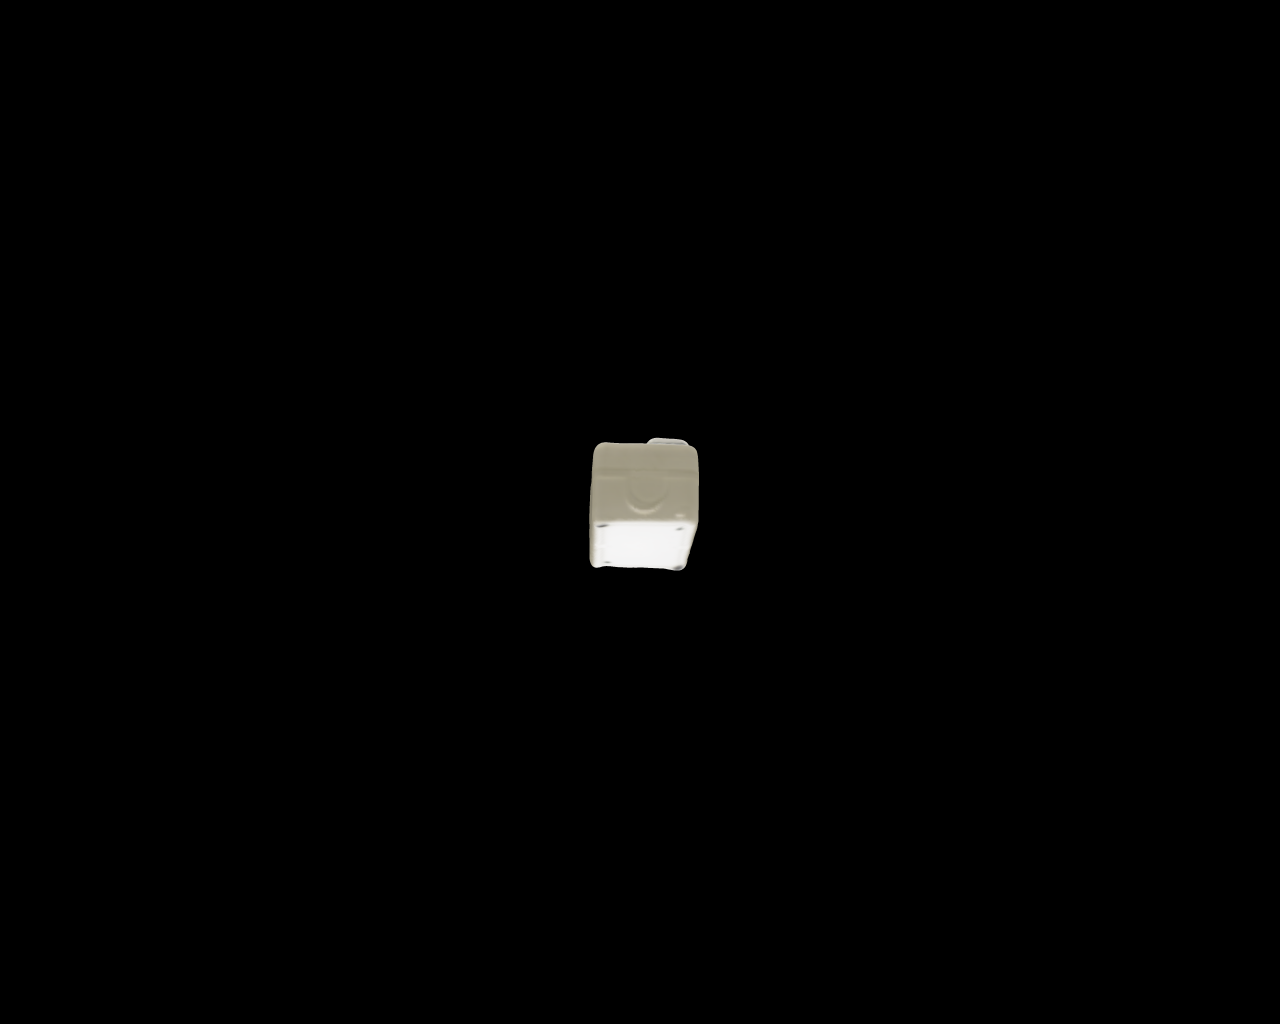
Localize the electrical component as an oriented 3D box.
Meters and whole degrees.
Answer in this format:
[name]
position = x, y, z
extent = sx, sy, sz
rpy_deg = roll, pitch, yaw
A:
[electrical component]
position = 0.001, -0.003, 0.650
extent = 0.062, 0.061, 0.096
rpy_deg = 1, -23, -3
